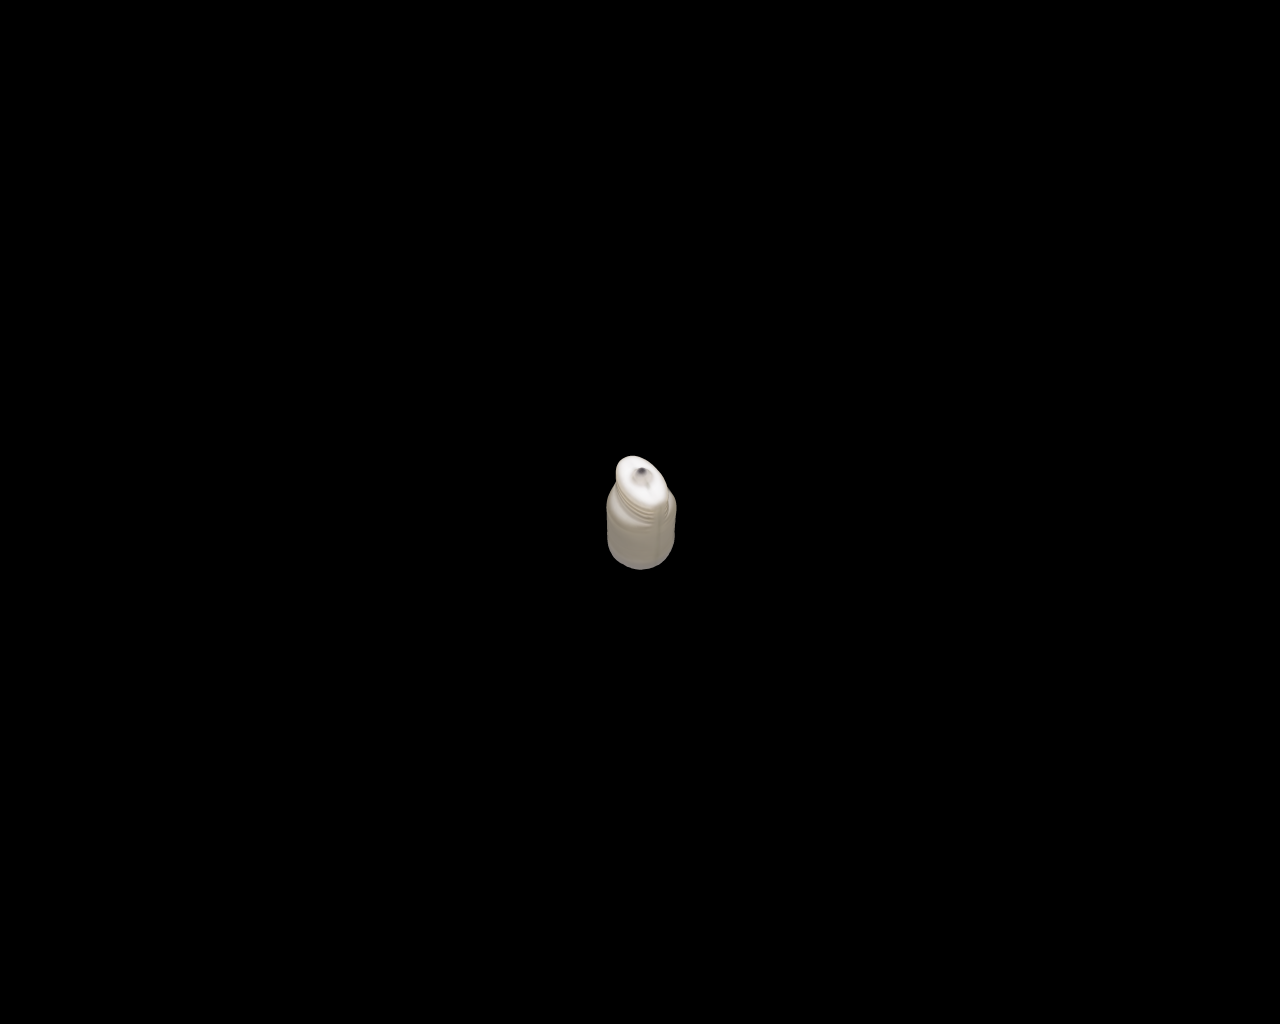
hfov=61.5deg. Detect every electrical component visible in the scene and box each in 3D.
[{"bbox_3d":[0.001,-0.003,0.650,0.043,0.043,0.080,0,-34,0],"label":"electrical component"}]
